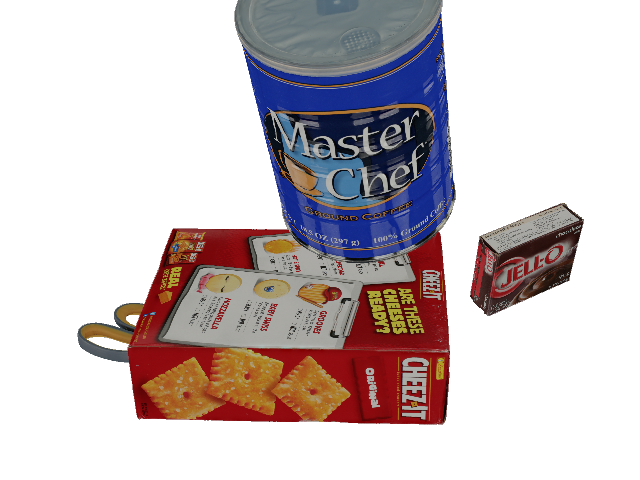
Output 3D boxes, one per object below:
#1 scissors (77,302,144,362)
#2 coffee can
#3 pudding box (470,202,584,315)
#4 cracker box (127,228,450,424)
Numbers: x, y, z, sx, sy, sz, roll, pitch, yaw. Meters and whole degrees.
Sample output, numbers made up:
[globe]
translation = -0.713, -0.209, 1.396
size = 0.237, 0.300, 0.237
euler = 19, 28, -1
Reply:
[scissors]
translation = -0.118, 0.096, 0.971
size = 0.202, 0.016, 0.096
euler = 10, 28, 4
[coffee can]
translation = 0.018, -0.072, 0.571
size = 0.103, 0.102, 0.140
euler = 0, -42, 11
[pudding box]
translation = 0.214, 0.019, 1.112
size = 0.113, 0.090, 0.039
euler = -23, 49, -23
[cracker box]
translation = -0.017, 0.059, 0.779
size = 0.214, 0.072, 0.164
euler = 1, 30, 4
